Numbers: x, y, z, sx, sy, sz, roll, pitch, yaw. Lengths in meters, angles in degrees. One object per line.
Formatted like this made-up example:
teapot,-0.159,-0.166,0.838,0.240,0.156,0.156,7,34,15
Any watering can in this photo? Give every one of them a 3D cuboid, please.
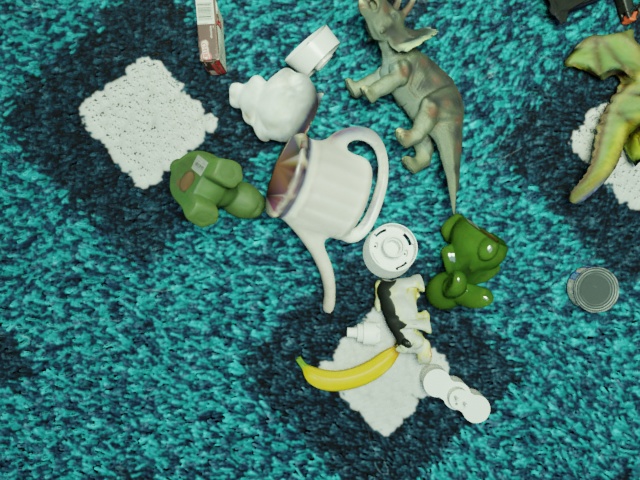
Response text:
watering can,0.003,-0.046,0.921,0.223,0.105,0.347,18,93,-27

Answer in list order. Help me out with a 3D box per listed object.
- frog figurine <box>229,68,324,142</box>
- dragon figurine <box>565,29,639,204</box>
frog figurine,-0.086,-0.248,0.927,0.159,0.125,0.135,24,118,-11
dragon figurine,0.561,-0.274,0.962,0.411,0.121,0.245,-36,74,-2
